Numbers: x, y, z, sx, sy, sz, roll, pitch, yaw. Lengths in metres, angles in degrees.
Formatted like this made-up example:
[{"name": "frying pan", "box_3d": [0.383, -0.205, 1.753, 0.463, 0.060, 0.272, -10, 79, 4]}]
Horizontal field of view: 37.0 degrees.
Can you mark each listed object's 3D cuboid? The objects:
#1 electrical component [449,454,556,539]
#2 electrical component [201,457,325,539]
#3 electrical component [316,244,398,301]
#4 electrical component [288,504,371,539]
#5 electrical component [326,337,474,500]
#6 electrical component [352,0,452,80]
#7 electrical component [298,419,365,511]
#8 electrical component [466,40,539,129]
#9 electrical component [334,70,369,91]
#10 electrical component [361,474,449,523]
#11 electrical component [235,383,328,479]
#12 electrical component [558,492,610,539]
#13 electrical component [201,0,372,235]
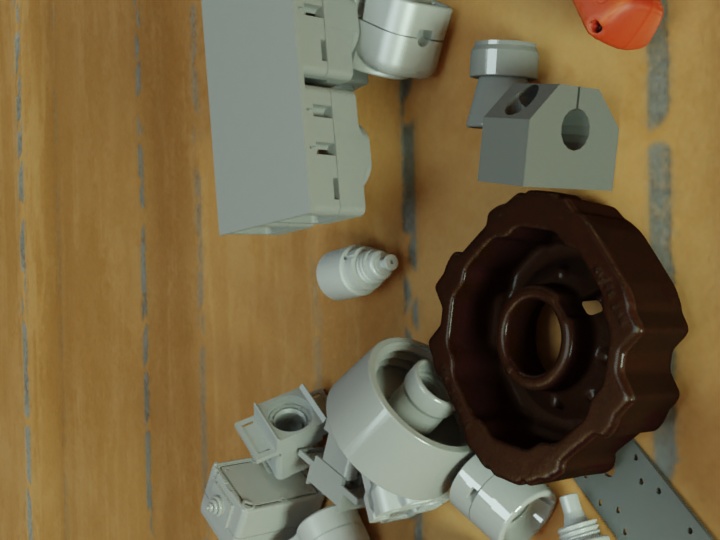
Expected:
[{"name": "electrical component", "box_3d": [0.095, 0.149, 0.705, 0.047, 0.055, 0.055, 42, 123, 38]}, {"name": "electrical component", "box_3d": [-0.089, 0.199, 0.905, 0.062, 0.096, 0.061, 44, 126, 42]}, {"name": "electrical component", "box_3d": [0.000, 0.000, 0.829, 0.078, 0.040, 0.040, -14, 81, 51]}, {"name": "electrical component", "box_3d": [-0.033, 0.254, 0.872, 0.138, 0.052, 0.073, -53, 52, 39]}, {"name": "electrical component", "box_3d": [0.038, 0.095, 0.734, 0.060, 0.108, 0.108, -52, 52, 32]}, {"name": "electrical component", "box_3d": [0.017, -0.176, 0.789, 0.095, 0.054, 0.059, 37, 119, 45]}, {"name": "electrical component", "box_3d": [-0.007, 0.148, 0.843, 0.081, 0.042, 0.063, 30, 114, 47]}, {"name": "electrical component", "box_3d": [0.093, -0.120, 0.702, 0.045, 0.045, 0.055, 10, 99, 51]}, {"name": "electrical component", "box_3d": [-0.035, -0.178, 0.860, 0.066, 0.047, 0.076, -16, 79, 51]}, {"name": "electrical component", "box_3d": [0.029, 0.147, 0.782, 0.078, 0.058, 0.057, 120, 139, -63]}, {"name": "electrical component", "box_3d": [-0.058, 0.135, 0.886, 0.042, 0.081, 0.063, 52, 152, 37]}, {"name": "electrical component", "box_3d": [0.138, 0.169, 0.666, 0.035, 0.035, 0.061, -36, 61, 47]}, {"name": "electrical component", "box_3d": [-0.054, -0.124, 0.780, 0.105, 0.060, 0.186, -10, 83, 47]}]
